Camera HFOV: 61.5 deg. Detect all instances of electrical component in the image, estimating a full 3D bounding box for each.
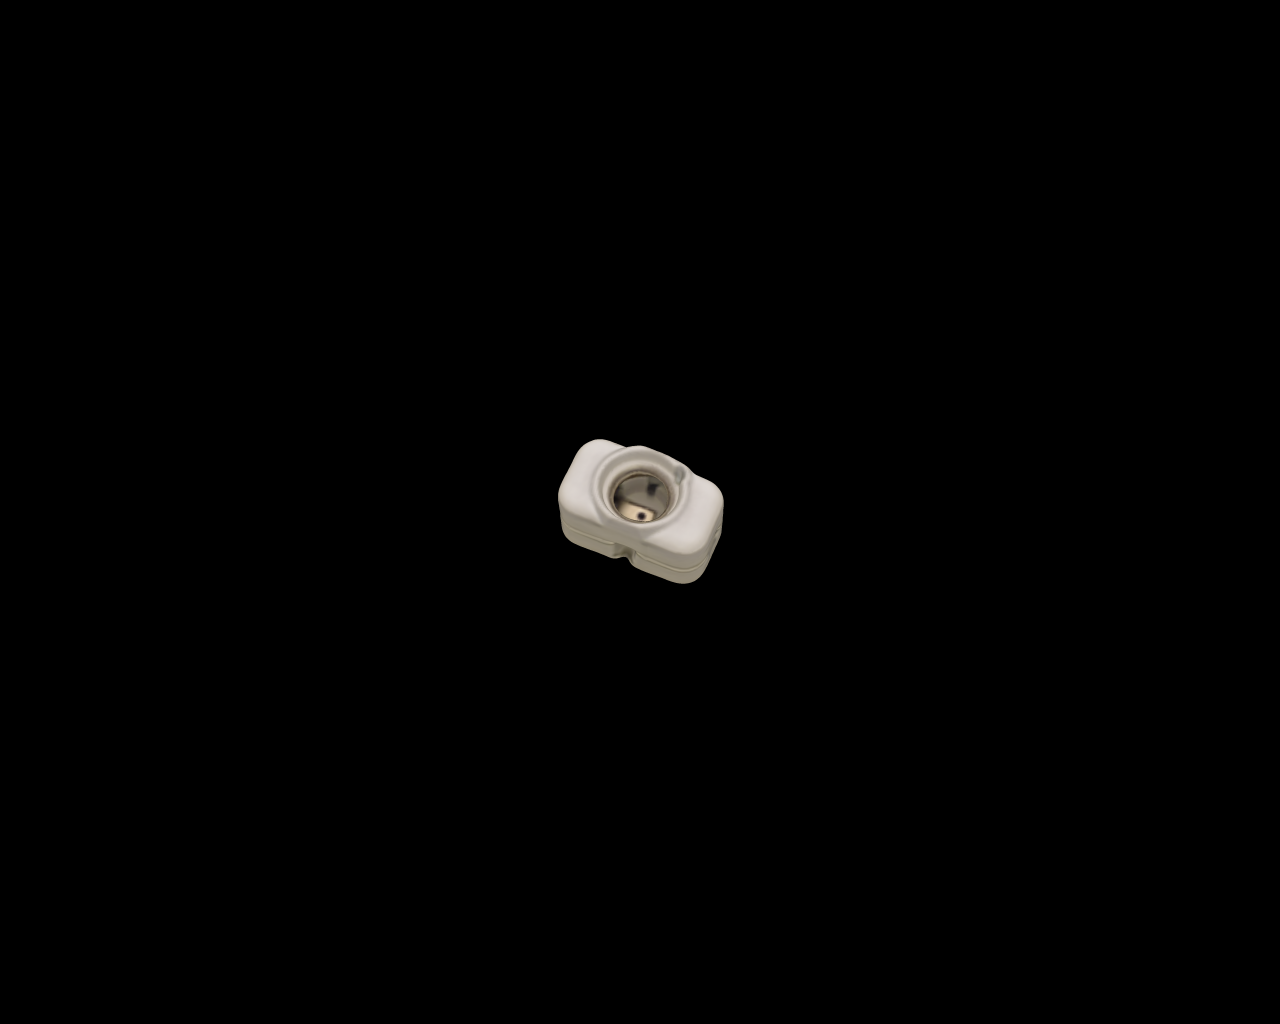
[{"bbox_3d":[0.001,-0.003,0.650,0.095,0.054,0.059,22,-24,10],"label":"electrical component"}]
